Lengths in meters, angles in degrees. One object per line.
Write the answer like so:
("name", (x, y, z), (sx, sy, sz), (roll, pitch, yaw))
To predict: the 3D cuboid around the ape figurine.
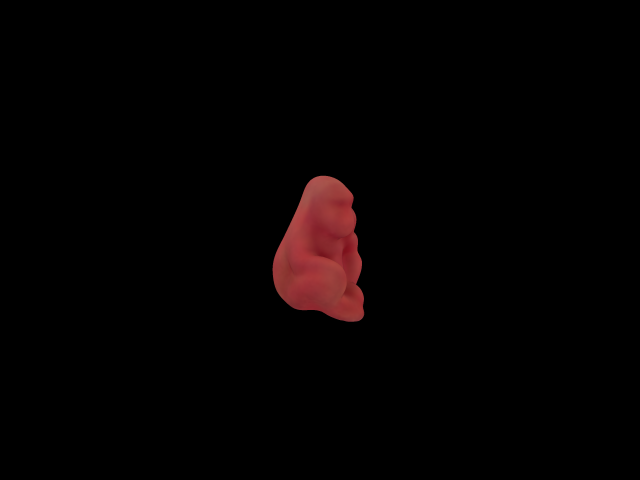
("ape figurine", (0.004, 0.001, 0.400), (0.075, 0.092, 0.078), (12, 23, 31))
